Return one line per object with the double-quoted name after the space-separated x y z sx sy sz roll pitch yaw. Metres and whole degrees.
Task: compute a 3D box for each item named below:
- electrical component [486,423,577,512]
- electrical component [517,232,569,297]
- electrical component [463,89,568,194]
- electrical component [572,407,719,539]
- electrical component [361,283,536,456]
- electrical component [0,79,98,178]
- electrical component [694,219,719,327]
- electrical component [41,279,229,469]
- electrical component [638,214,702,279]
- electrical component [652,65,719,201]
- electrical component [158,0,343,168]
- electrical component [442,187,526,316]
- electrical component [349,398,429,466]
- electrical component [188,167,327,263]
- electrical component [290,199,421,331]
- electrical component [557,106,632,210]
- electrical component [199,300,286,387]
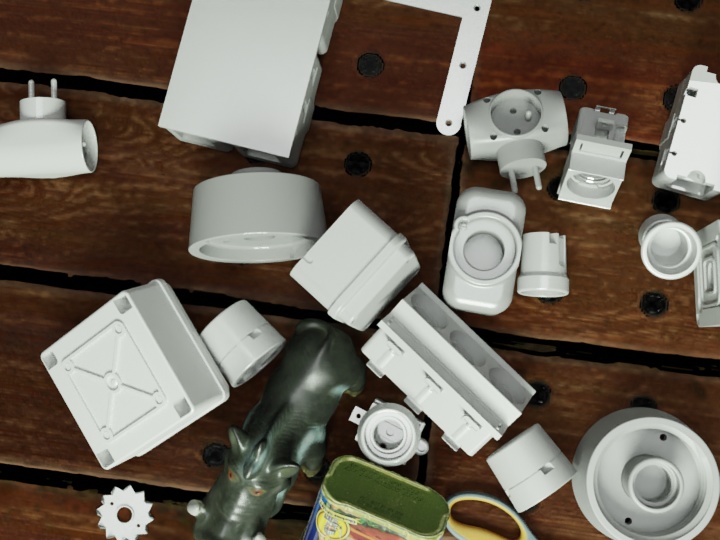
0.131 0.151 0.828 0.055 0.055 0.047 -35 80 1 "electrical component"
0.145 -0.004 0.846 0.040 0.040 0.046 2 81 4 "electrical component"
0.125 -0.098 0.847 0.077 0.044 0.079 -8 70 3 "electrical component"
0.219 0.160 0.818 0.108 0.060 0.108 0 86 4 "electrical component"
0.066 0.078 0.829 0.121 0.079 0.063 44 118 6 "electrical component"
-0.258 -0.117 0.878 0.077 0.044 0.079 -3 85 4 "electrical component"
0.288 0.003 0.799 0.057 0.113 0.078 -2 85 6 "electrical component"
-0.174 0.081 0.833 0.109 0.056 0.108 -34 84 27 "electrical component"
0.235 -0.021 0.827 0.044 0.065 0.044 2 103 8 "electrical component"
0.266 -0.105 0.837 0.050 0.055 0.089 16 87 5 "electrical component"
-0.080 -0.186 0.864 0.105 0.060 0.186 14 87 5 "electrical component"
0.096 -0.014 0.839 0.054 0.059 0.095 9 86 4 "electrical component"
0.023 0.126 0.835 0.066 0.055 0.048 27 88 5 "electrical component"
-0.079 -0.045 0.832 0.108 0.108 0.060 -4 79 3 "electrical component"
0.000 0.000 0.818 0.057 0.113 0.078 42 90 9 "electrical component"
0.183 -0.088 0.836 0.042 0.081 0.063 13 64 4 "electrical component"
-0.094 0.057 0.850 0.055 0.055 0.047 -42 81 0 "electrical component"
